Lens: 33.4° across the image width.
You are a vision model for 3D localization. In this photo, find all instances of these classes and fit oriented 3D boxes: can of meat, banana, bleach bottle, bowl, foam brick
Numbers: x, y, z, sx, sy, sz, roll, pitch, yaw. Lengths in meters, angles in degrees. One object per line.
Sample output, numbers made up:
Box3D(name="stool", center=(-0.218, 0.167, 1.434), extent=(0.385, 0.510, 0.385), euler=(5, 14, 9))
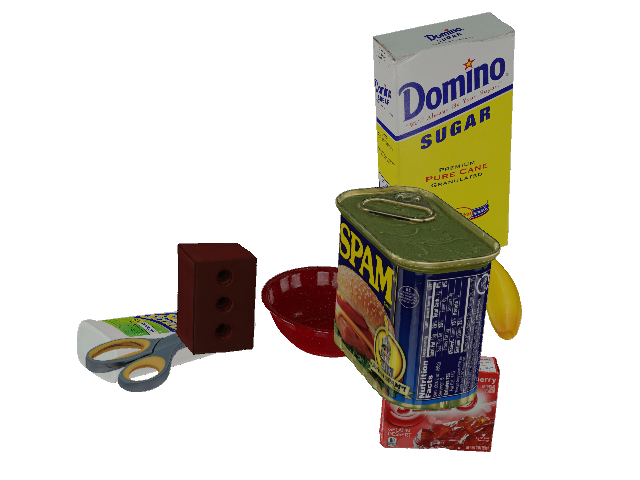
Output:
Box3D(name="can of meat", center=(0.045, 0.028, 0.551), extent=(0.057, 0.084, 0.102), euler=(-6, 24, -20))
Box3D(name="banana", center=(0.158, 0.040, 1.113), extent=(0.069, 0.037, 0.198), euler=(-35, 39, -13))
Box3D(name="bleach bottle", center=(-0.200, 0.131, 1.465), extent=(0.250, 0.068, 0.103), euler=(-9, 23, -42))
Box3D(name="bowl", center=(0.011, 0.089, 1.239), extent=(0.162, 0.055, 0.162), euler=(4, 25, -2))
Box3D(name="foam brick", center=(-0.084, 0.045, 0.853), extent=(0.052, 0.078, 0.051), euler=(-3, 14, -22))

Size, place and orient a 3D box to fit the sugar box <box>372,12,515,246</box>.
Box3D(name="sugar box", center=(0.090, -0.068, 0.772), extent=(0.093, 0.176, 0.048), euler=(-15, 37, -14))

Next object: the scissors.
Box3D(name="scissors", center=(-0.144, 0.115, 1.119), extent=(0.201, 0.016, 0.096), euler=(-10, 31, -27))

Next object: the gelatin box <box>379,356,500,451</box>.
Box3D(name="gelatin box", center=(0.093, 0.128, 0.840), extent=(0.089, 0.073, 0.030), euler=(3, 23, 1))
